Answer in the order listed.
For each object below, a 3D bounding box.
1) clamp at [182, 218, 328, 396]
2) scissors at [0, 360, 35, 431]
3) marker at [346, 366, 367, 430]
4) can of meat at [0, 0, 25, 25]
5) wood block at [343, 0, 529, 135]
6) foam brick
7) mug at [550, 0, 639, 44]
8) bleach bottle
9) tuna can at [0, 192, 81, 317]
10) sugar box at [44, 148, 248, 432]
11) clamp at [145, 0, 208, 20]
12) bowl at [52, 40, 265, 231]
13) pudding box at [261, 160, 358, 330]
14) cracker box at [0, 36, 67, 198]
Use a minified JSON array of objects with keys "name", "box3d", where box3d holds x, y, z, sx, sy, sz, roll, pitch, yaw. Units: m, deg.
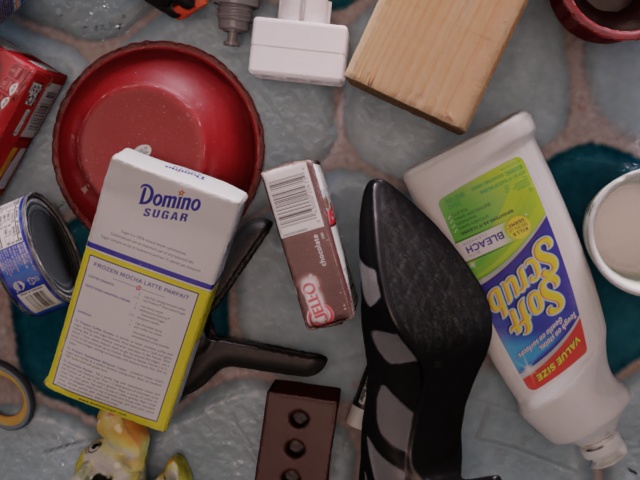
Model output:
[{"name":"clamp","box3d":[-0.088,0.057,0.784,0.171,0.039,0.120,-14,82,7]},{"name":"scissors","box3d":[-0.276,0.070,0.810,0.096,0.016,0.202,-10,94,3]},{"name":"marker","box3d":[0.048,0.081,0.785,0.020,0.020,0.121,19,96,2]},{"name":"can of meat","box3d":[-0.259,-0.169,0.709,0.102,0.057,0.083,35,64,4]},{"name":"wood block","box3d":[0.102,-0.184,0.726,0.091,0.090,0.206,26,96,3]},{"name":"foam brick","box3d":[-0.016,0.146,0.778,0.053,0.051,0.078,8,95,3]},{"name":"mug","box3d":[0.206,-0.188,0.722,0.093,0.081,0.117,30,96,2]},{"name":"bleach bottle","box3d":[0.156,0.042,0.753,0.103,0.068,0.251,-27,94,10]},{"name":"tuna can","box3d":[-0.203,0.011,0.765,0.034,0.086,0.086,-22,92,6]},{"name":"sugar box","box3d":[-0.120,0.035,0.736,0.093,0.048,0.176,20,103,0]},{"name":"clamp","box3d":[-0.140,-0.255,0.744,0.210,0.036,0.164,51,53,-17]},{"name":"bowl","box3d":[-0.123,-0.065,0.769,0.162,0.055,0.162,0,95,5]},{"name":"pudding box","box3d":[-0.005,0.001,0.748,0.039,0.090,0.113,-14,93,4]},{"name":"cracker box","box3d":[-0.319,-0.104,0.772,0.213,0.072,0.164,31,95,2]}]
